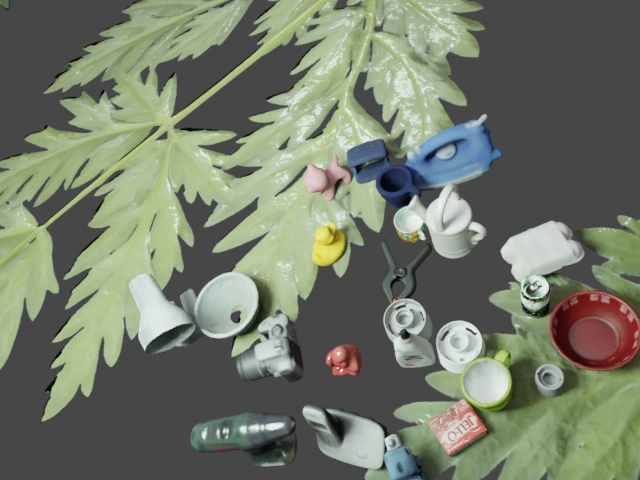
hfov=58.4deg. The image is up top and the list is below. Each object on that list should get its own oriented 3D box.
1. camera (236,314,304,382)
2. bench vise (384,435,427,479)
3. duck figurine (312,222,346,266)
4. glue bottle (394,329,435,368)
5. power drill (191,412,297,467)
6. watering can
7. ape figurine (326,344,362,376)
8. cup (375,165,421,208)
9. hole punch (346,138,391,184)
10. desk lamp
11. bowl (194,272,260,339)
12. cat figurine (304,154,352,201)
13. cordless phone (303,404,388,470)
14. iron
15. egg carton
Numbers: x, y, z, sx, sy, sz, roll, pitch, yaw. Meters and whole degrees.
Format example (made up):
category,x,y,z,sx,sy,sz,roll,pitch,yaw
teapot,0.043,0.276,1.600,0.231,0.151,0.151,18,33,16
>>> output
category,x,y,z,sx,sy,sz,roll,pitch,yaw
camera,-0.119,0.248,1.274,0.136,0.101,0.143,-19,56,10
bench vise,0.142,0.443,0.986,0.121,0.220,0.206,-38,55,-3
duck figurine,0.013,0.005,1.375,0.077,0.086,0.105,23,72,30
glue bottle,0.179,0.211,1.137,0.078,0.173,0.037,-13,57,14
power drill,-0.124,0.389,1.126,0.229,0.209,0.075,-11,58,15
watering can,0.272,-0.047,1.240,0.172,0.194,0.101,0,61,21
ape figurine,0.050,0.251,1.212,0.077,0.092,0.076,35,78,33
cup,0.197,-0.115,1.369,0.117,0.095,0.092,27,73,31
hole punch,0.119,-0.213,1.459,0.108,0.091,0.101,-18,56,10
desk lamp,-0.355,0.178,1.336,0.118,0.214,0.202,-34,55,0
bowl,-0.211,0.167,1.372,0.167,0.075,0.167,-9,58,16
cat figurine,0.009,-0.162,1.455,0.067,0.118,0.128,35,78,33
cordless phone,0.047,0.366,1.089,0.147,0.185,0.094,5,63,24
iron,0.291,-0.208,1.359,0.258,0.142,0.118,-22,56,8
egg carton,0.464,0.026,1.200,0.150,0.070,0.107,-24,55,6
